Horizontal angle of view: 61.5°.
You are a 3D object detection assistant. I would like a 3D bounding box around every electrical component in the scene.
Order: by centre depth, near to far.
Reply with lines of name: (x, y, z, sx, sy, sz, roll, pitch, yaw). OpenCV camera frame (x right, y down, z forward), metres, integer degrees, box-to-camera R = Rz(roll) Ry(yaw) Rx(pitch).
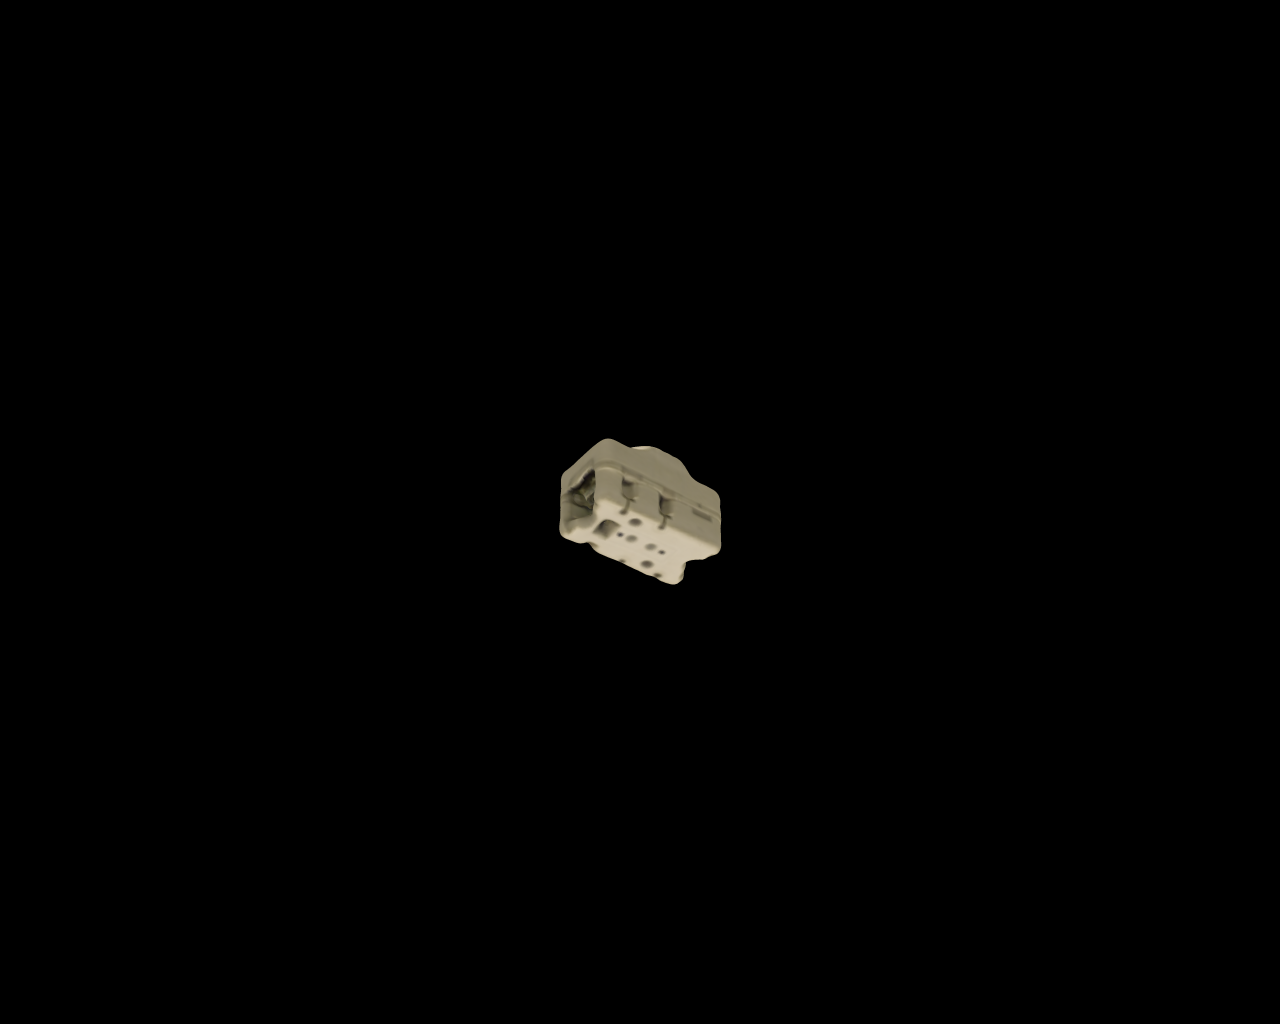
electrical component: (0.001, -0.003, 0.650, 0.089, 0.056, 0.050, 25, -45, -28)
